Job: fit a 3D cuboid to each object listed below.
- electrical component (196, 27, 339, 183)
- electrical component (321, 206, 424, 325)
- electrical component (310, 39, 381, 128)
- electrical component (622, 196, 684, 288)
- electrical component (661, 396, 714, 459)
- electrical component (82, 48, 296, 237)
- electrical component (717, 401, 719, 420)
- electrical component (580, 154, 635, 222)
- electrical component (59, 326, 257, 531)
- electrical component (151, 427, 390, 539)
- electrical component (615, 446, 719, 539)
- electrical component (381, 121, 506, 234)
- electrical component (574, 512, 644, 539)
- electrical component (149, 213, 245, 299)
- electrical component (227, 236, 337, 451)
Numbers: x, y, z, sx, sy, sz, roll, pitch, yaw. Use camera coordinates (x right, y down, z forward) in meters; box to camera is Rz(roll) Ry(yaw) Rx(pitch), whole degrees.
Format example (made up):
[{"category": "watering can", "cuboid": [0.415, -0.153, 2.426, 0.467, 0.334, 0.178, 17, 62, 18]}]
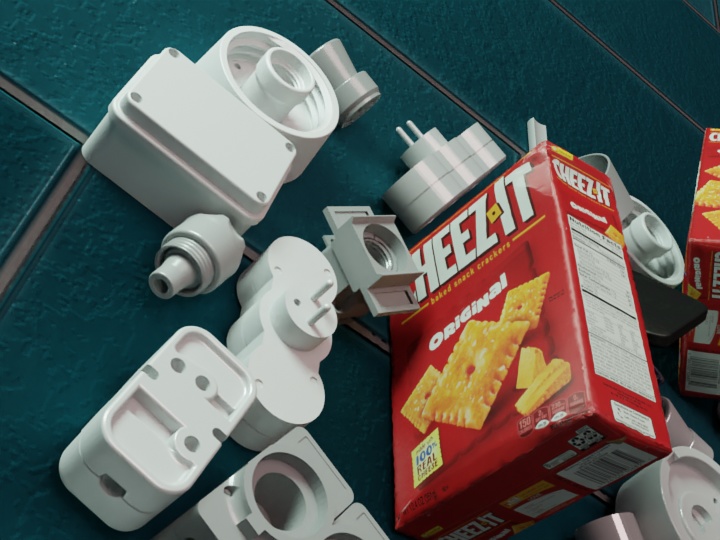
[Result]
[{"category": "electrical component", "cuboid": [-0.065, -0.121, 0.753, 0.108, 0.060, 0.108, 26, 43, -26]}, {"category": "electrical component", "cuboid": [0.000, 0.000, 0.709, 0.042, 0.064, 0.081, -4, 61, -46]}, {"category": "electrical component", "cuboid": [-0.016, -0.144, 0.835, 0.055, 0.045, 0.045, 51, 37, 2]}, {"category": "electrical component", "cuboid": [0.247, -0.019, 0.972, 0.108, 0.060, 0.108, 27, 42, -27]}, {"category": "electrical component", "cuboid": [0.250, 0.137, 0.857, 0.065, 0.044, 0.044, 41, 38, -18]}, {"category": "electrical component", "cuboid": [-0.105, -0.075, 0.676, 0.113, 0.057, 0.078, 38, 38, -13]}, {"category": "electrical component", "cuboid": [0.355, 0.132, 0.952, 0.057, 0.058, 0.078, 45, 38, -9]}, {"category": "electrical component", "cuboid": [0.178, -0.050, 0.905, 0.064, 0.099, 0.099, 54, 37, -3]}, {"category": "electrical component", "cuboid": [-0.102, 0.081, 0.541, 0.054, 0.059, 0.095, 44, 37, -6]}, {"category": "electrical component", "cuboid": [-0.022, 0.166, 0.544, 0.150, 0.062, 0.089, 52, 37, 5]}, {"category": "electrical component", "cuboid": [0.232, 0.189, 0.777, 0.108, 0.060, 0.108, 26, 43, -27]}, {"category": "electrical component", "cuboid": [0.057, -0.087, 0.851, 0.073, 0.052, 0.138, 50, 37, 1]}, {"category": "electrical component", "cuboid": [0.178, 0.209, 0.720, 0.043, 0.043, 0.081, 10, 51, -39]}, {"category": "electrical component", "cuboid": [-0.099, -0.005, 0.632, 0.043, 0.043, 0.062, 47, 39, -2]}, {"category": "electrical component", "cuboid": [-0.038, 0.033, 0.634, 0.052, 0.074, 0.138, 30, 41, -23]}]
